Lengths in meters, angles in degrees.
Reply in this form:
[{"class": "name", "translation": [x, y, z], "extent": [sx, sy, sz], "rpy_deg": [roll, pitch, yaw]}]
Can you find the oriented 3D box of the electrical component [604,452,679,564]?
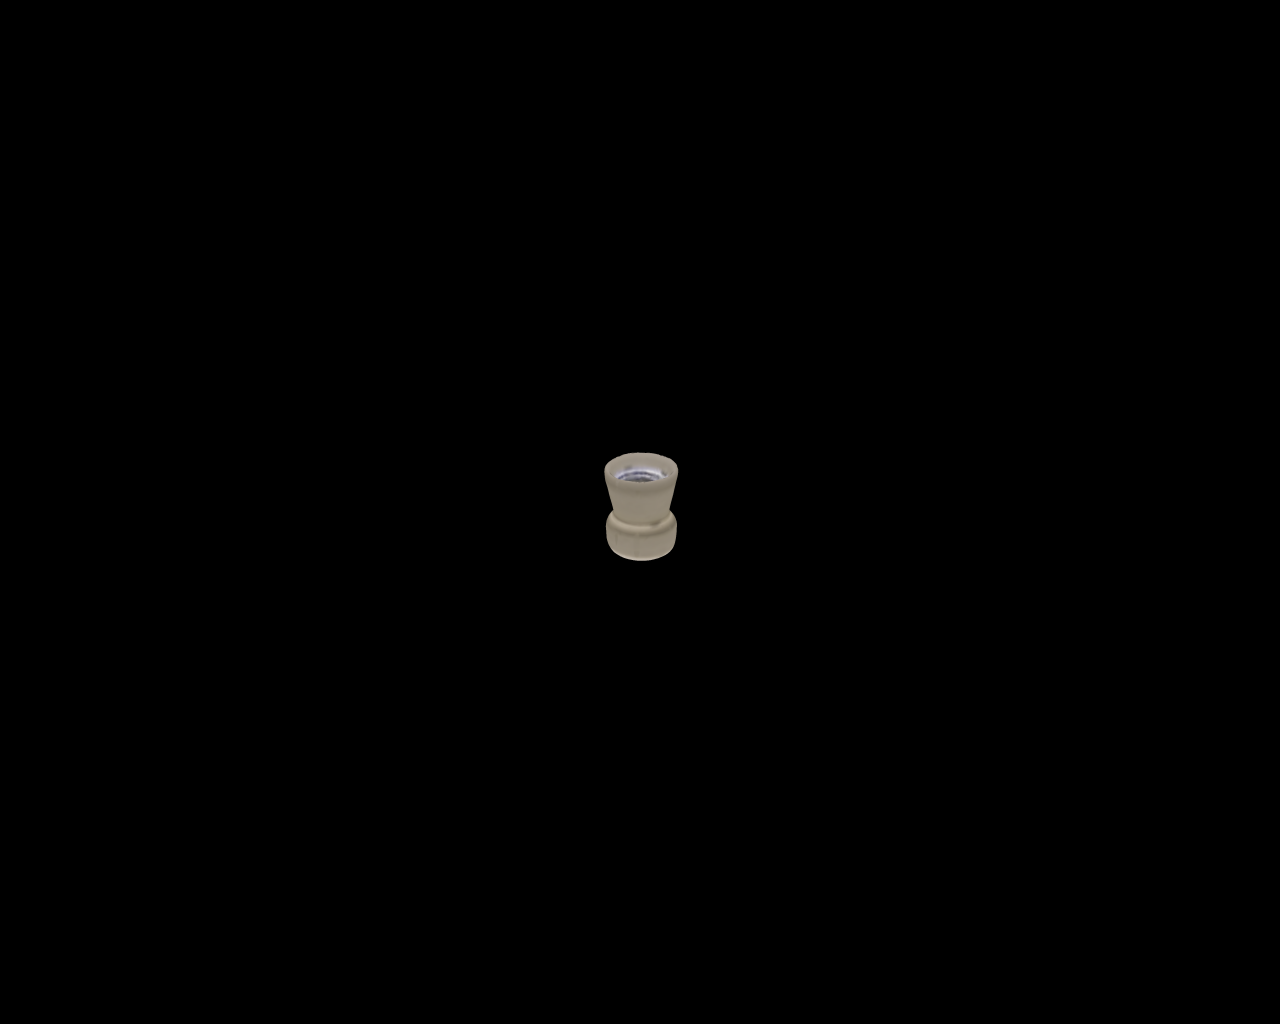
[{"class": "electrical component", "translation": [0.001, -0.003, 0.650], "extent": [0.045, 0.055, 0.045], "rpy_deg": [0, 27, 0]}]
